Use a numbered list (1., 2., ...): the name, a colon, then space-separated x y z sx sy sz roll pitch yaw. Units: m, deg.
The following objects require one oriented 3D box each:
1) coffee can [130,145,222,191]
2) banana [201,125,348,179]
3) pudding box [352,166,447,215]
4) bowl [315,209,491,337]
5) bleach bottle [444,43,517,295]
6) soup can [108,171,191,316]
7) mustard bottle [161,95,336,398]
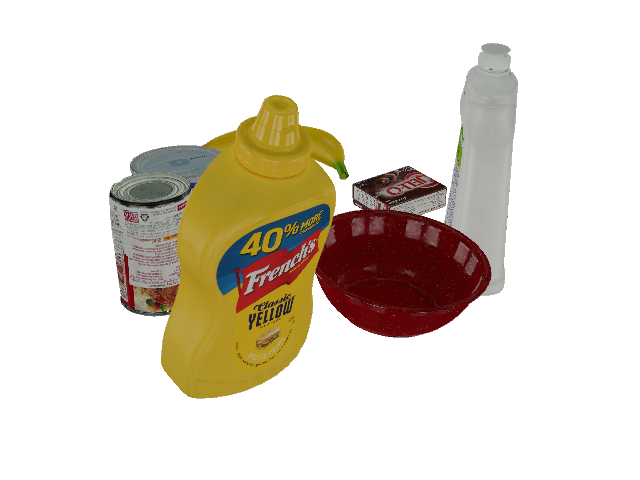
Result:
1. coffee can: -0.146 -0.019 1.141 0.103 0.140 0.103 -1 24 0
2. banana: -0.053 -0.116 1.314 0.198 0.037 0.069 7 39 17
3. pudding box: 0.117 -0.067 1.586 0.113 0.039 0.090 -21 35 -29
4. bowl: 0.064 0.036 0.927 0.162 0.055 0.162 5 31 -3
5. bleach bottle: 0.164 -0.074 1.084 0.068 0.251 0.102 2 32 0
6. soup can: -0.137 0.002 0.885 0.068 0.102 0.068 -1 25 0
7. mustard bottle: -0.037 0.002 0.606 0.096 0.192 0.058 -21 50 -34
